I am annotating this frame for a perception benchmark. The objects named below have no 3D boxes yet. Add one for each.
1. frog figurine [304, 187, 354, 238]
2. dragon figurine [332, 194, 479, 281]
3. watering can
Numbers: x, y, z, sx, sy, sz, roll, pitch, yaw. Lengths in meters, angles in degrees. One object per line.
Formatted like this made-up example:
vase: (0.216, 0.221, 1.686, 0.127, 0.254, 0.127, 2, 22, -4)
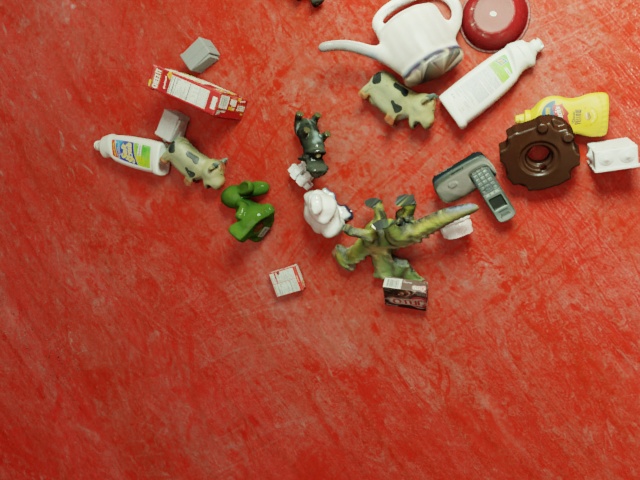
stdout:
frog figurine: (0.004, -0.067, 1.337, 0.121, 0.161, 0.137, -26, 91, 22)
dragon figurine: (0.205, 0.017, 1.307, 0.409, 0.125, 0.238, -1, 130, 26)
watering can: (0.189, -0.460, 1.222, 0.347, 0.103, 0.227, -26, 77, 2)
